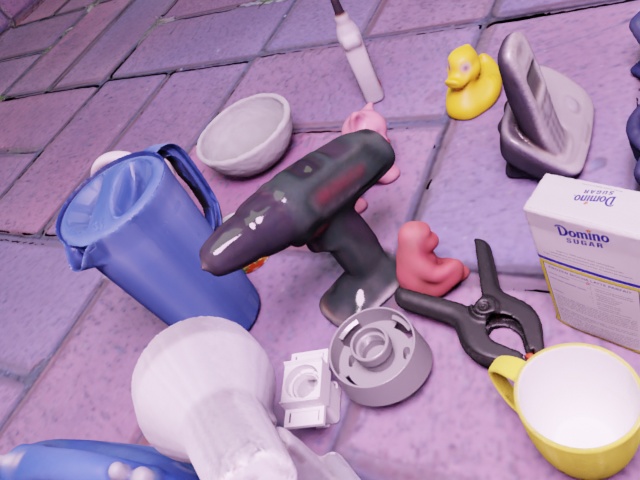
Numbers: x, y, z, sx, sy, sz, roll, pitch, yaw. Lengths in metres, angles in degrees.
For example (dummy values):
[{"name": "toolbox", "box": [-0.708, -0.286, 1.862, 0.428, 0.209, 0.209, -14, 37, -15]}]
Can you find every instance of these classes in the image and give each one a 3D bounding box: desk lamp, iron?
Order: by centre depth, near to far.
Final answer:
[{"name": "desk lamp", "box": [-0.044, 0.181, 0.468, 0.118, 0.214, 0.202, -42, 43, -10]}, {"name": "iron", "box": [-0.208, 0.240, 0.563, 0.257, 0.142, 0.118, -8, 48, 24]}]

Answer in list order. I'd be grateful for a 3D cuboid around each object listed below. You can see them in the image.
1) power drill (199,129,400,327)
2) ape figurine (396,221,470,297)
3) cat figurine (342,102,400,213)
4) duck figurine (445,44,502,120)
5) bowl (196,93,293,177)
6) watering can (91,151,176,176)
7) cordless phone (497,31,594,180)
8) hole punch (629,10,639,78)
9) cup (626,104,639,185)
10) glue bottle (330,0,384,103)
[{"name": "power drill", "box": [0.006, 0.002, 0.609, 0.075, 0.209, 0.230, 27, 68, 43]}, {"name": "ape figurine", "box": [0.112, 0.016, 0.620, 0.076, 0.092, 0.077, -28, 42, 5]}, {"name": "cat figurine", "box": [0.050, -0.118, 0.762, 0.128, 0.118, 0.067, -46, 44, -14]}, {"name": "duck figurine", "box": [0.207, -0.232, 0.798, 0.077, 0.086, 0.105, 18, 62, 40]}, {"name": "bowl", "box": [-0.109, -0.157, 0.923, 0.167, 0.075, 0.167, -16, 45, 17]}, {"name": "watering can", "box": [-0.246, -0.057, 0.823, 0.101, 0.195, 0.172, -27, 43, 6]}, {"name": "cordless phone", "box": [0.247, -0.169, 0.643, 0.093, 0.186, 0.148, 1, 52, 31]}, {"name": "hole punch", "box": [0.431, -0.232, 0.663, 0.108, 0.091, 0.101, -28, 42, 5]}, {"name": "cup", "box": [0.348, -0.077, 0.565, 0.118, 0.095, 0.091, -47, 44, -15]}, {"name": "glue bottle", "box": [0.053, -0.297, 0.885, 0.037, 0.174, 0.078, -23, 43, 10]}]
